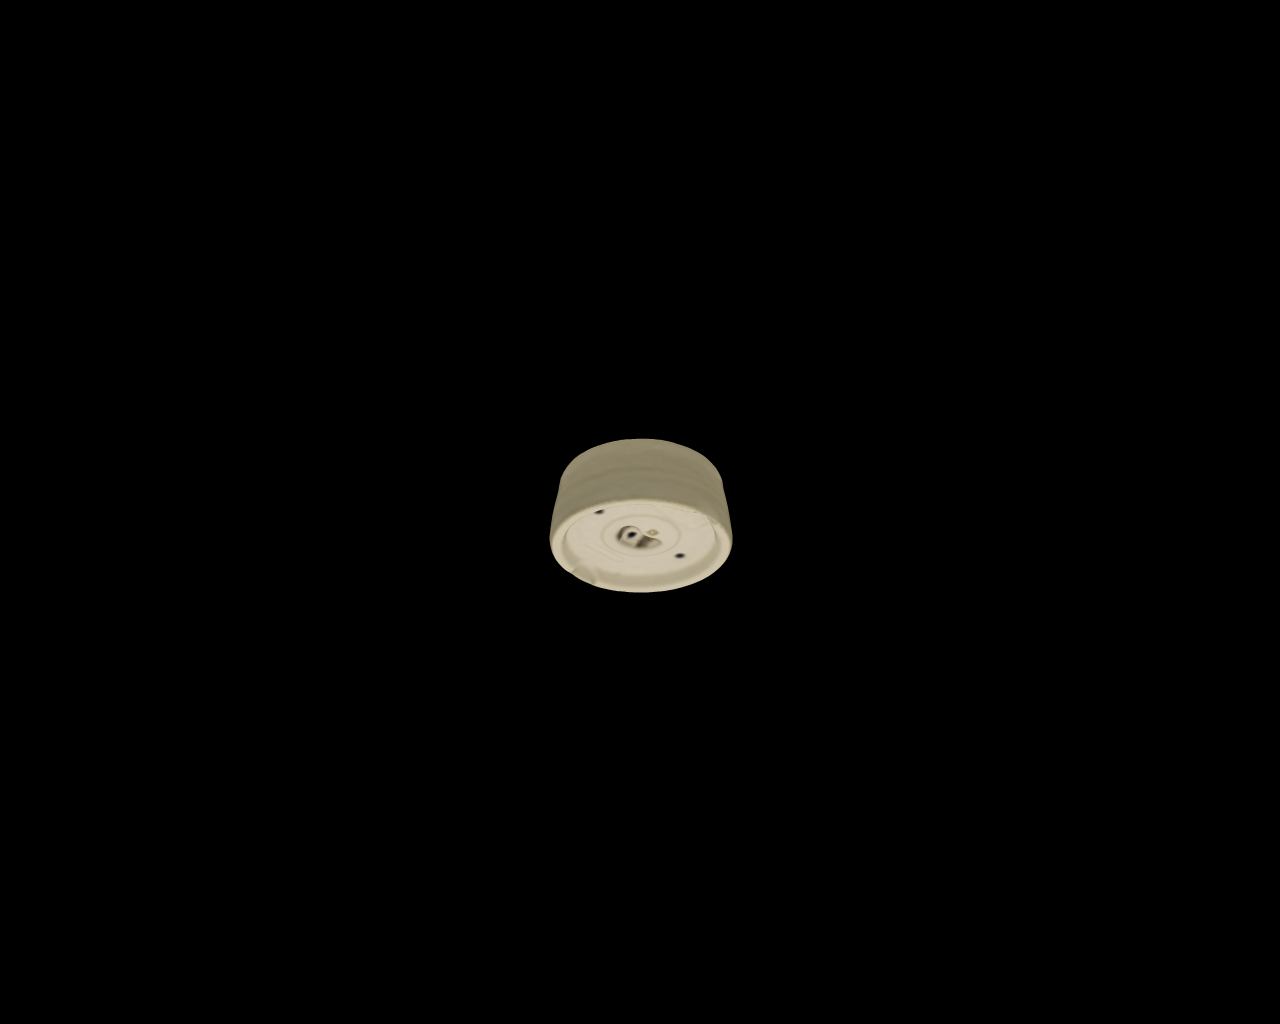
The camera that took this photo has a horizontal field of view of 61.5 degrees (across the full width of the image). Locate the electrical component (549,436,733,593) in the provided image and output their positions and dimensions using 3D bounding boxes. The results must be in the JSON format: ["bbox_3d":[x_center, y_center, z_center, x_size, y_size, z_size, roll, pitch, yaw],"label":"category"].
[{"bbox_3d":[0.001,-0.003,0.650,0.108,0.060,0.108,0,-33,0],"label":"electrical component"}]
